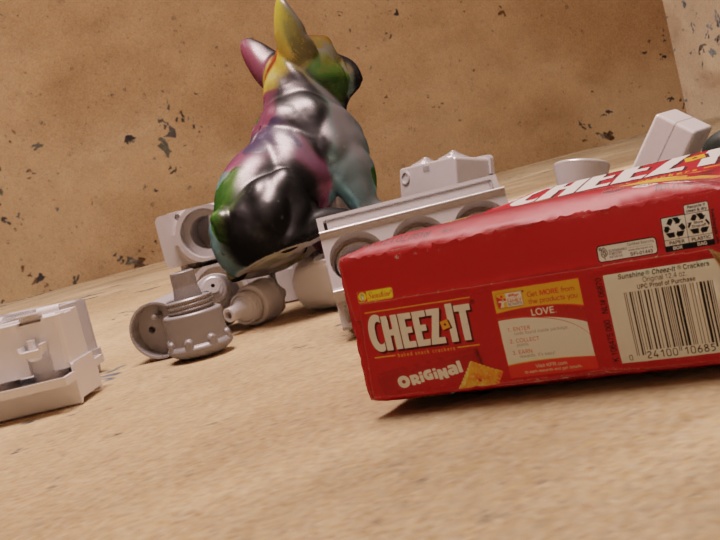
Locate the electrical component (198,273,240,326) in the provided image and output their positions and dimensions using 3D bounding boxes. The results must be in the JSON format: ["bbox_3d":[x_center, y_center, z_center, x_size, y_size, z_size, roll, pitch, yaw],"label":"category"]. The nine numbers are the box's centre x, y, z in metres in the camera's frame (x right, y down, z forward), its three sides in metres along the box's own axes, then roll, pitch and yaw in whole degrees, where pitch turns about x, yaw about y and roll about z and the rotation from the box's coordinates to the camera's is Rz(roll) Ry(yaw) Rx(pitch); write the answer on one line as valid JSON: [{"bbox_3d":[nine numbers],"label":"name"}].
[{"bbox_3d":[-0.119,0.022,0.889,0.040,0.040,0.078,-15,-13,-7],"label":"electrical component"}]

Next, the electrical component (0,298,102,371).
[{"bbox_3d":[-0.264,0.064,0.827,0.113,0.057,0.078,-10,6,37],"label":"electrical component"}]

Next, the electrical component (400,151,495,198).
[{"bbox_3d":[0.083,-0.060,1.022,0.048,0.099,0.100,-2,-3,-36],"label":"electrical component"}]

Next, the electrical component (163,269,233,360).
[{"bbox_3d":[-0.120,0.031,0.769,0.048,0.062,0.048,-14,5,1],"label":"electrical component"}]

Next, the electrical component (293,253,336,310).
[{"bbox_3d":[0.000,0.000,0.858,0.077,0.044,0.079,-9,13,41],"label":"electrical component"}]

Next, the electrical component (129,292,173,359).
[{"bbox_3d":[-0.145,0.040,0.841,0.043,0.043,0.081,-13,5,11],"label":"electrical component"}]

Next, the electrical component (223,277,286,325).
[{"bbox_3d":[-0.087,0.028,0.866,0.035,0.035,0.061,-11,8,33],"label":"electrical component"}]

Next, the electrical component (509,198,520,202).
[{"bbox_3d":[0.094,-0.024,0.862,0.100,0.048,0.100,-12,5,19],"label":"electrical component"}]

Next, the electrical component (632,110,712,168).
[{"bbox_3d":[0.280,-0.084,0.928,0.076,0.083,0.047,32,29,25],"label":"electrical component"}]

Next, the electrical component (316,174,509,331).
[{"bbox_3d":[0.040,-0.007,0.702,0.121,0.078,0.063,-14,-24,-1],"label":"electrical component"}]

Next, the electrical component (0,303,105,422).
[{"bbox_3d":[-0.242,0.066,0.709,0.121,0.063,0.078,-14,5,5],"label":"electrical component"}]

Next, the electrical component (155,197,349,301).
[{"bbox_3d":[-0.085,-0.022,1.003,0.186,0.105,0.060,-14,5,6],"label":"electrical component"}]

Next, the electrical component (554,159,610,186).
[{"bbox_3d":[0.176,-0.053,0.855,0.044,0.065,0.044,1,-6,0],"label":"electrical component"}]
